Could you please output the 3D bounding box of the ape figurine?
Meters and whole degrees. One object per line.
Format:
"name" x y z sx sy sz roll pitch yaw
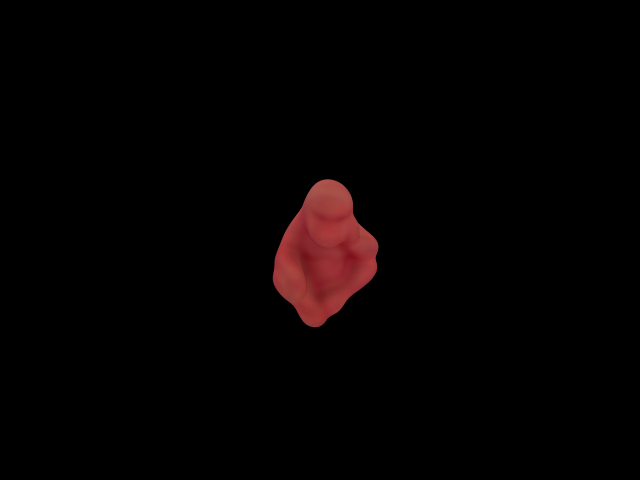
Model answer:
"ape figurine" 0.004 0.001 0.400 0.078 0.092 0.076 -6 36 -7
